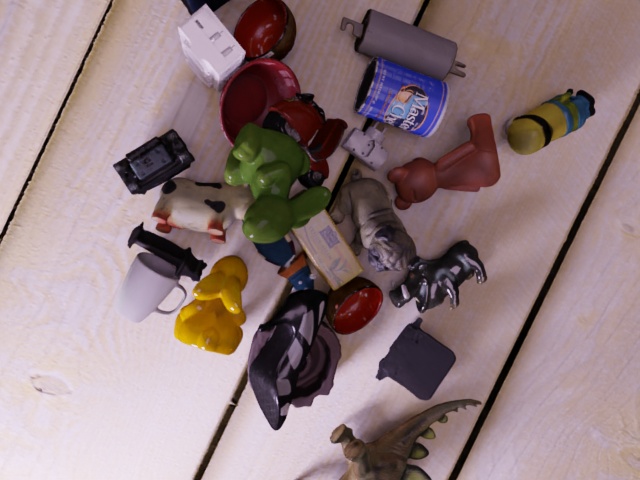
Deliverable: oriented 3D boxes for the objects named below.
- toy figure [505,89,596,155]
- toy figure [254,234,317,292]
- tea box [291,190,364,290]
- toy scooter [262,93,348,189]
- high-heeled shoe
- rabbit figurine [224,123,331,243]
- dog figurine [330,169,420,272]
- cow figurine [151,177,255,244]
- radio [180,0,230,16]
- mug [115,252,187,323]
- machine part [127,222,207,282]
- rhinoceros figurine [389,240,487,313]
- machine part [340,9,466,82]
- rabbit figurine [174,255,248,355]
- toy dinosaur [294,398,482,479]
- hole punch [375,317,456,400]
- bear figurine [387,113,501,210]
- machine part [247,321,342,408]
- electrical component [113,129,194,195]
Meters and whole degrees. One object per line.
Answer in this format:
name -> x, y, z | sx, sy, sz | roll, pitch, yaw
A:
toy figure -> 0.434, -0.223, 1.011 | 0.180, 0.089, 0.082 | -24, 92, -5
toy figure -> -0.061, 0.030, 0.965 | 0.154, 0.064, 0.058 | 50, 48, -16
tea box -> -0.002, -0.003, 0.952 | 0.068, 0.098, 0.169 | -35, 102, -4
toy scooter -> -0.014, -0.186, 0.926 | 0.135, 0.075, 0.183 | -50, 136, -13
high-heeled shoe -> -0.044, 0.205, 0.940 | 0.145, 0.086, 0.248 | -21, 121, -36
rabbit figurine -> -0.073, -0.067, 0.831 | 0.159, 0.121, 0.170 | 14, 62, -27
dog figurine -> 0.099, -0.039, 0.919 | 0.121, 0.190, 0.172 | -29, 99, -6
cow figurine -> -0.175, -0.063, 0.916 | 0.195, 0.085, 0.127 | 9, 71, 0
radio -> -0.167, -0.418, 0.813 | 0.131, 0.230, 0.073 | -37, 100, 0
mug -> -0.292, 0.091, 0.924 | 0.109, 0.081, 0.107 | 34, 98, -17
machine part -> -0.260, 0.022, 0.919 | 0.139, 0.084, 0.039 | 32, 110, -11
rhinoceros figurine -> 0.221, 0.074, 1.012 | 0.190, 0.073, 0.112 | -32, 102, -6
machine part -> 0.151, -0.343, 0.954 | 0.243, 0.079, 0.079 | 17, 93, -11
rabbit figurine -> -0.177, 0.102, 0.918 | 0.122, 0.162, 0.173 | 20, 74, 0
toy dinosaur -> 0.101, 0.438, 1.019 | 0.198, 0.105, 0.471 | 42, 97, -19
hole punch -> 0.188, 0.230, 1.026 | 0.116, 0.092, 0.142 | 35, 92, 19
bear figurine -> 0.225, -0.134, 0.985 | 0.196, 0.132, 0.120 | -11, 137, 20
machine part -> -0.049, 0.218, 0.988 | 0.179, 0.056, 0.179 | -1, 97, -9
electrical component -> -0.266, -0.124, 0.872 | 0.115, 0.134, 0.058 | -34, 98, -3
